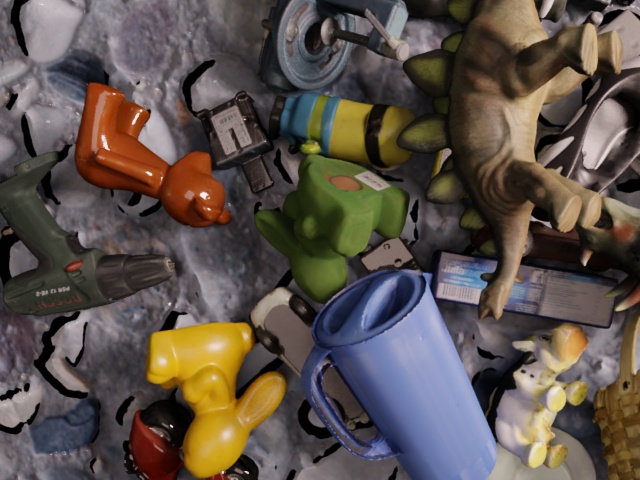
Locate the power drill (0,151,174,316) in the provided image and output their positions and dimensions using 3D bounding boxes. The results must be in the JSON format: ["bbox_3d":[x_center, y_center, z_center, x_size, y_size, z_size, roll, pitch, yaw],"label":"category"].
[{"bbox_3d":[-0.325,-0.006,0.692,0.232,0.086,0.207,-20,110,13],"label":"power drill"}]

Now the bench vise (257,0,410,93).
[{"bbox_3d":[0.014,-0.263,0.608,0.241,0.128,0.223,34,105,38],"label":"bench vise"}]

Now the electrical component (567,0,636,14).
[{"bbox_3d":[0.333,-0.335,0.613,0.115,0.058,0.134,31,95,9],"label":"electrical component"}]

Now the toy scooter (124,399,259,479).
[{"bbox_3d":[-0.182,0.303,0.692,0.184,0.075,0.135,35,97,1],"label":"toy scooter"}]

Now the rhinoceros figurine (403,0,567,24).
[{"bbox_3d":[0.189,-0.292,0.626,0.190,0.073,0.112,8,91,8],"label":"rhinoceros figurine"}]

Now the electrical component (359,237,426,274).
[{"bbox_3d":[0.086,0.021,0.673,0.063,0.021,0.094,-37,85,7],"label":"electrical component"}]

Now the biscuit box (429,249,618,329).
[{"bbox_3d":[0.231,0.055,0.632,0.203,0.063,0.059,10,93,8],"label":"biscuit box"}]

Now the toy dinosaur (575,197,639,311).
[{"bbox_3d":[0.457,0.014,0.532,0.405,0.131,0.192,6,109,-19],"label":"toy dinosaur"}]

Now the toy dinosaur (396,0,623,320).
[{"bbox_3d":[0.179,-0.157,0.533,0.199,0.105,0.471,6,87,42],"label":"toy dinosaur"}]

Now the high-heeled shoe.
[{"bbox_3d":[0.317,-0.114,0.552,0.086,0.145,0.249,44,119,-10],"label":"high-heeled shoe"}]

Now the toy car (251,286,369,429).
[{"bbox_3d":[-0.003,0.146,0.672,0.073,0.056,0.202,-44,86,0],"label":"toy car"}]

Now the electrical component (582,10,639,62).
[{"bbox_3d":[0.344,-0.220,0.619,0.078,0.045,0.102,-35,87,9],"label":"electrical component"}]

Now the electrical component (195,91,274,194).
[{"bbox_3d":[-0.101,-0.119,0.685,0.075,0.048,0.119,-20,87,9],"label":"electrical component"}]

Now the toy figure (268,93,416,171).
[{"bbox_3d":[0.027,-0.131,0.644,0.180,0.089,0.082,14,101,6],"label":"toy figure"}]

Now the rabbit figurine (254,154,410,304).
[{"bbox_3d":[-0.001,-0.002,0.633,0.159,0.121,0.170,31,125,21],"label":"rabbit figurine"}]

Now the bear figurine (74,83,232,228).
[{"bbox_3d":[-0.194,-0.095,0.664,0.196,0.120,0.132,17,90,6],"label":"bear figurine"}]

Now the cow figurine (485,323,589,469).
[{"bbox_3d":[0.248,0.168,0.623,0.068,0.098,0.167,11,96,-32],"label":"cow figurine"}]

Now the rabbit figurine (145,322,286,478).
[{"bbox_3d":[-0.126,0.194,0.656,0.162,0.122,0.173,-2,64,-18],"label":"rabbit figurine"}]

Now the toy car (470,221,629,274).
[{"bbox_3d":[0.270,0.005,0.601,0.202,0.089,0.053,8,88,-2],"label":"toy car"}]
